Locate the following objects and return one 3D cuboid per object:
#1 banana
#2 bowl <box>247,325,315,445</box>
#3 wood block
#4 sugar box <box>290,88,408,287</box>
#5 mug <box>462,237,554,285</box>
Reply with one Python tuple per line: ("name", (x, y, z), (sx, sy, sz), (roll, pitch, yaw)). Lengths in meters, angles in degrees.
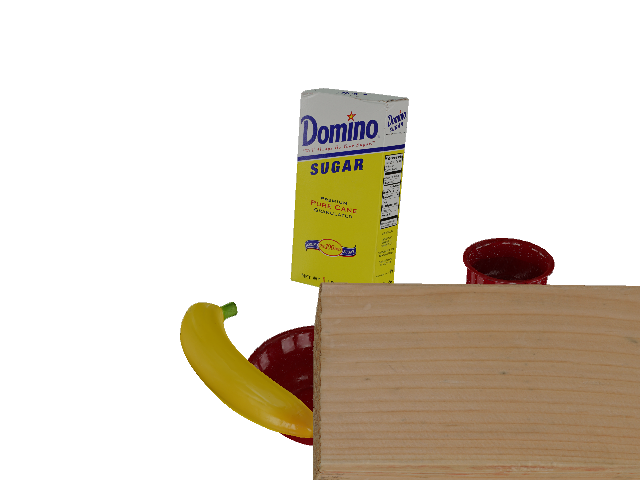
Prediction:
("banana", (-0.068, 0.094, 0.842), (0.069, 0.037, 0.198), (-8, 30, -22))
("bowl", (0.002, 0.157, 1.084), (0.162, 0.055, 0.162), (-1, 35, 1))
("wood block", (0.100, 0.077, 0.535), (0.206, 0.091, 0.090), (1, -21, -2))
("sugar box", (0.024, -0.043, 0.952), (0.093, 0.176, 0.048), (11, 17, 33))
("mug", (0.190, 0.049, 1.119), (0.093, 0.081, 0.117), (-5, 29, -8))
